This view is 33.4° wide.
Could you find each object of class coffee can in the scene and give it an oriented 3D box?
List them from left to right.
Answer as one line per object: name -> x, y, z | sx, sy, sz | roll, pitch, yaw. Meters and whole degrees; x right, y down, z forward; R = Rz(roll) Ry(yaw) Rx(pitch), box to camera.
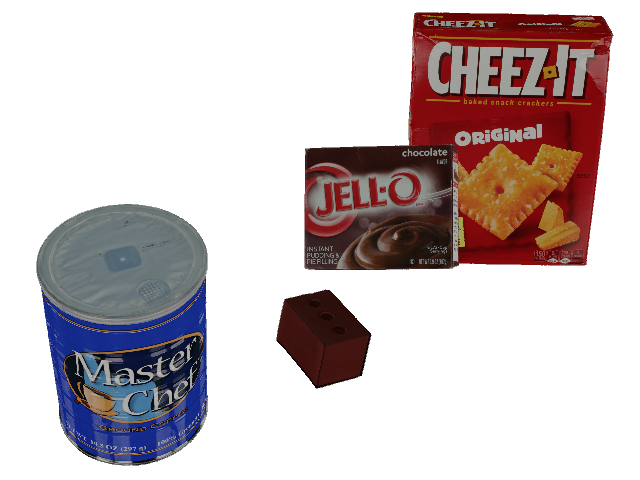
coffee can -> -0.124, 0.062, 0.692 | 0.103, 0.140, 0.103 | 3, 41, -2

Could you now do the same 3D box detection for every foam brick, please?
foam brick -> 0.002, 0.090, 0.992 | 0.052, 0.051, 0.078 | -11, 37, -30

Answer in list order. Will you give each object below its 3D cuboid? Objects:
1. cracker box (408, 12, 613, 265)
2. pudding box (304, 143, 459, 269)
cracker box -> 0.158, -0.085, 0.930 | 0.164, 0.214, 0.072 | 2, 25, 4
pudding box -> 0.045, -0.023, 0.783 | 0.113, 0.090, 0.039 | -1, -2, 13
